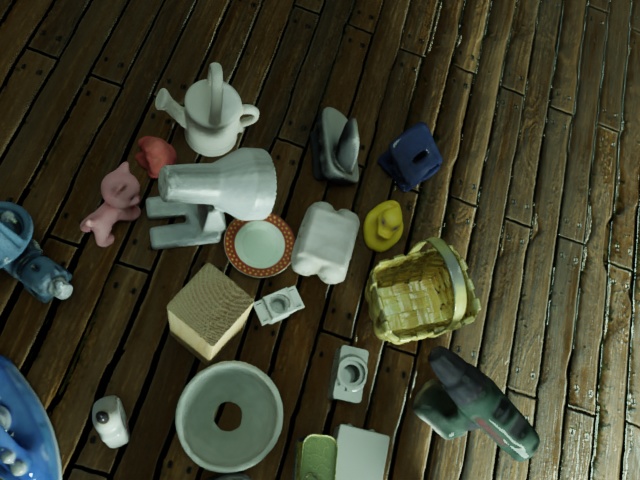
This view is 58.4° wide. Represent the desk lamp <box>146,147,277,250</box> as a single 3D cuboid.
[{"bbox_3d":[-0.186,-0.068,0.952,0.203,0.213,0.118,-9,73,-16],"label":"desk lamp"}]

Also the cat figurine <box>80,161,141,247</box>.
[{"bbox_3d":[-0.349,-0.064,0.963,0.067,0.117,0.128,36,67,1],"label":"cat figurine"}]

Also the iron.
[{"bbox_3d":[-0.458,0.264,0.810,0.119,0.141,0.258,-39,84,-22],"label":"iron"}]

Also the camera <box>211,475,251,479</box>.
[{"bbox_3d":[-0.169,0.426,0.846,0.137,0.100,0.143,2,71,-13],"label":"camera"}]

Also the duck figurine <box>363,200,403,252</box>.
[{"bbox_3d":[0.129,-0.036,1.086,0.077,0.086,0.105,26,67,-3],"label":"duck figurine"}]

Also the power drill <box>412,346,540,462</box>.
[{"bbox_3d":[0.235,0.270,0.939,0.229,0.208,0.076,39,67,2],"label":"power drill"}]

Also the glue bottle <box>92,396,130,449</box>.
[{"bbox_3d":[-0.306,0.262,0.830,0.037,0.173,0.078,-20,77,-19],"label":"glue bottle"}]

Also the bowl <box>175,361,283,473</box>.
[{"bbox_3d":[-0.145,0.282,0.915,0.167,0.074,0.167,4,70,-12],"label":"bowl"}]

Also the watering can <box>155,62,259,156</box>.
[{"bbox_3d":[-0.198,-0.234,1.017,0.173,0.194,0.101,-20,77,-19],"label":"watering can"}]

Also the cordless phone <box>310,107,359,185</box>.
[{"bbox_3d":[0.044,-0.196,1.067,0.094,0.185,0.147,-5,72,-15],"label":"cordless phone"}]

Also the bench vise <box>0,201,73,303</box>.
[{"bbox_3d":[-0.460,0.001,0.858,0.207,0.219,0.121,20,68,-6],"label":"bench vise"}]

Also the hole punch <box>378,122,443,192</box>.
[{"bbox_3d":[0.189,-0.166,1.142,0.109,0.091,0.101,-37,83,-22],"label":"hole punch"}]

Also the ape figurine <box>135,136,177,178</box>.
[{"bbox_3d":[-0.294,-0.155,1.022,0.076,0.092,0.078,0,71,-13],"label":"ape figurine"}]

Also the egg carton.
[{"bbox_3d":[0.010,0.004,1.052,0.107,0.069,0.150,18,68,-7],"label":"egg carton"}]
